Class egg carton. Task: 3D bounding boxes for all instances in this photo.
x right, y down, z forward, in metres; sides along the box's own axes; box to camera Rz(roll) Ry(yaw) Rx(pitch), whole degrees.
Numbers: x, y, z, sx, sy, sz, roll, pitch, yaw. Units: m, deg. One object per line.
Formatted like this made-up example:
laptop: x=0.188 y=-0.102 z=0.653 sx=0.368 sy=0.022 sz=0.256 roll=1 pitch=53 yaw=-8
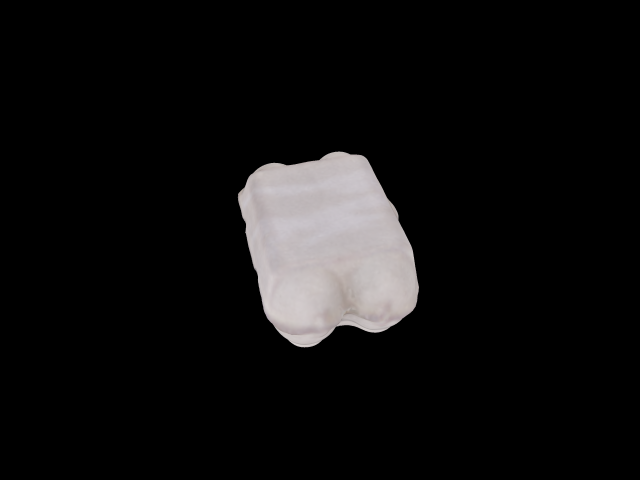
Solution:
egg carton: x=0.004 y=0.001 z=0.400 sx=0.107 sy=0.069 sz=0.150 roll=-11 pitch=47 yaw=-11
